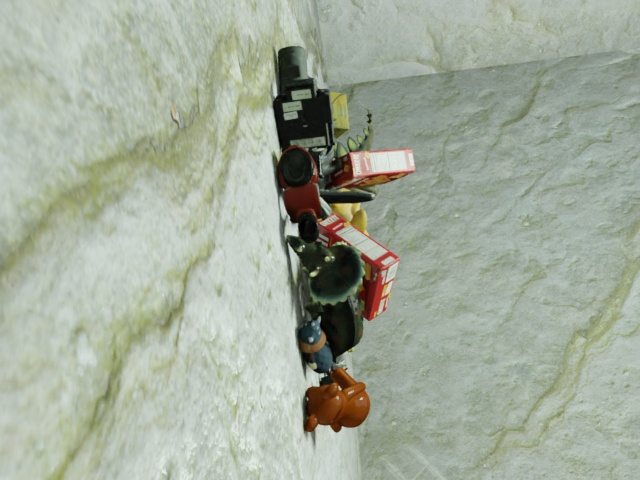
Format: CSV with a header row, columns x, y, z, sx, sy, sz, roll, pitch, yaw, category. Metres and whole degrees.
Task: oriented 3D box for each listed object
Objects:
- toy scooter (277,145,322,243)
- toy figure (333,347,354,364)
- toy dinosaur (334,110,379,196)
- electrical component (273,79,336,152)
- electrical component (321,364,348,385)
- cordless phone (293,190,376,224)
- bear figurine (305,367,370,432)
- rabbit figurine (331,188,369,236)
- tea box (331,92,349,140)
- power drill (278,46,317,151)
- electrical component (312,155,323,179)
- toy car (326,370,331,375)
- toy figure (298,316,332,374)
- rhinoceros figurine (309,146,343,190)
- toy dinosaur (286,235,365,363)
x,y,z,sx,sy,sz,roll,pitch,yaw,category
-0.033,-0.085,1.027,0.135,0.075,0.183,-46,125,-88,toy scooter
0.046,0.273,1.438,0.082,0.089,0.180,-52,173,19,toy figure
0.079,-0.190,1.565,0.198,0.105,0.471,50,52,-25,toy dinosaur
-0.030,-0.247,1.063,0.058,0.115,0.134,-91,175,-63,electrical component
0.038,0.352,1.385,0.102,0.078,0.045,68,5,-65,electrical component
0.031,-0.086,1.176,0.146,0.184,0.088,-61,150,-82,cordless phone
0.018,0.332,1.112,0.195,0.132,0.120,28,89,-50,bear figurine
0.076,-0.044,1.376,0.173,0.122,0.162,62,-9,1,rabbit figurine
0.005,-0.298,1.373,0.170,0.068,0.098,158,-70,-64,tea box
-0.048,-0.304,1.203,0.207,0.086,0.231,-50,134,-74,power drill
-0.033,-0.157,1.172,0.119,0.075,0.047,-2,87,-82,electrical component
0.035,0.303,1.558,0.089,0.053,0.202,83,3,-45,toy car
-0.012,0.212,1.081,0.064,0.058,0.154,-100,175,-47,toy figure
-0.009,-0.184,1.338,0.073,0.112,0.190,52,-33,38,rhinoceros figurine
0.038,0.147,1.123,0.192,0.131,0.404,-112,-173,-63,toy dinosaur
